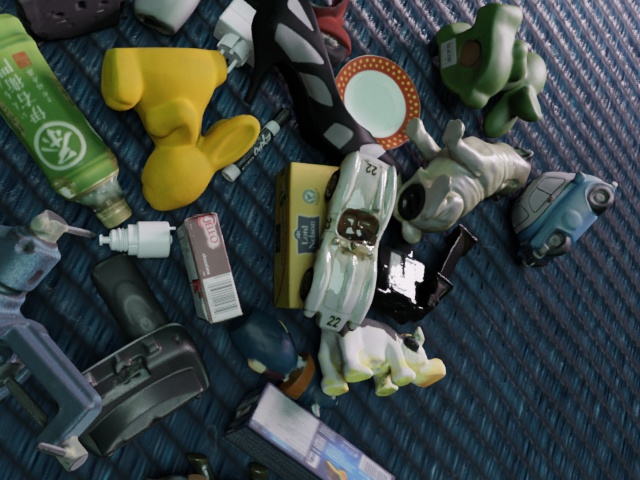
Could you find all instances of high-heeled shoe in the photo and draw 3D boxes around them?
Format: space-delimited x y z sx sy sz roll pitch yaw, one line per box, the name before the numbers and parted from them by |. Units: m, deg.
high-heeled shoe | 0.021 -0.182 0.644 0.248 0.086 0.145 25 94 -26

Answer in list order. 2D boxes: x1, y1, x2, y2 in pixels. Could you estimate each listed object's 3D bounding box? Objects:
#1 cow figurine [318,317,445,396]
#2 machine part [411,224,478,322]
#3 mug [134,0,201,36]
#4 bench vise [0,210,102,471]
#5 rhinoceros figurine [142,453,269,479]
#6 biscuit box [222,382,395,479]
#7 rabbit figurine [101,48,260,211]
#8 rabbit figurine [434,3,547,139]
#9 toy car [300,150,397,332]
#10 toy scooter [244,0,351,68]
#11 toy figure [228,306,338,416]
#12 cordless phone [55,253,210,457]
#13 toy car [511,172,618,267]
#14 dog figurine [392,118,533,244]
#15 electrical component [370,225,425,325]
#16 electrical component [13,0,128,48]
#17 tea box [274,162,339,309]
cow figurine | 0.075 0.135 0.653 0.167 0.068 0.098 11 50 -33
machine part | 0.162 0.044 0.709 0.039 0.084 0.139 31 63 10
mug | -0.164 -0.291 0.603 0.081 0.110 0.107 21 90 -22
bench vise | -0.274 0.095 0.487 0.241 0.128 0.223 40 78 18
rhinoceros figurine | -0.131 0.293 0.570 0.190 0.073 0.112 10 91 -21
biscuit box | -0.008 0.248 0.613 0.202 0.063 0.059 41 44 -12
rabbit figurine | -0.157 -0.120 0.595 0.162 0.122 0.173 -6 101 -31
rabbit figurine | 0.265 -0.232 0.752 0.170 0.121 0.159 0 78 -35
toy car | 0.033 0.001 0.594 0.073 0.056 0.201 19 77 -20
toy scooter | -0.014 -0.312 0.675 0.184 0.075 0.135 43 65 -10
toy figure | -0.039 0.142 0.626 0.064 0.058 0.154 -46 105 -13
cordless phone | -0.214 0.114 0.561 0.146 0.088 0.184 -31 84 -20
toy car | 0.332 -0.041 0.771 0.161 0.109 0.103 -42 76 -8
dog figurine | 0.196 -0.064 0.720 0.190 0.121 0.172 17 104 -33
electrical component | 0.092 0.039 0.686 0.075 0.047 0.119 23 48 -20
electrical component | -0.256 -0.260 0.545 0.115 0.134 0.058 -30 94 -19
tea box | -0.001 -0.002 0.649 0.098 0.068 0.169 1 85 -22
